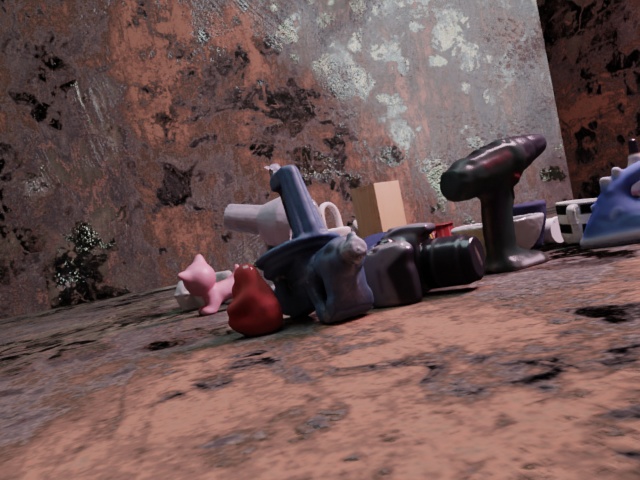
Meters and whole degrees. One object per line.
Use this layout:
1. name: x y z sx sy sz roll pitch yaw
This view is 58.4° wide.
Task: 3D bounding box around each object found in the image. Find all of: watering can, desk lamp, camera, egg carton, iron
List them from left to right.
1. egg carton: -0.254 0.114 1.296 0.107 0.069 0.150 -11 1 16
2. desk lamp: -0.122 0.015 1.250 0.203 0.213 0.118 -11 1 13
3. watering can: 0.045 -0.010 1.570 0.172 0.194 0.101 -11 1 16
4. camera: 0.144 0.026 0.782 0.136 0.101 0.144 -11 1 34
5. iron: 0.550 -0.075 0.935 0.258 0.141 0.119 -11 1 13

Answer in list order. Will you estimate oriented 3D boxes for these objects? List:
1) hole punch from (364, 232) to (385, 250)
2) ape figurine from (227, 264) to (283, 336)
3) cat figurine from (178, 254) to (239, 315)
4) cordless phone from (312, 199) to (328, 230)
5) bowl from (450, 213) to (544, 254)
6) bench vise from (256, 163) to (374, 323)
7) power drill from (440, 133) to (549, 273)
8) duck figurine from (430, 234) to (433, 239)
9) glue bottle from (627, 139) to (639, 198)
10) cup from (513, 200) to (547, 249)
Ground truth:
1. hole punch: 0.131 0.030 1.108 0.108 0.091 0.101 -11 1 8
2. ape figurine: -0.087 0.076 0.738 0.078 0.092 0.076 -12 1 -37
3. cat figurine: -0.210 0.083 1.113 0.128 0.118 0.067 -11 1 -22
4. cordless phone: 0.011 0.004 1.216 0.094 0.185 0.147 -11 1 1
5. bowl: 0.327 0.001 1.045 0.167 0.075 0.167 -11 1 0
6. bench vise: -0.005 -0.006 0.759 0.206 0.220 0.122 -10 1 40
7. power drill: 0.295 -0.060 0.913 0.230 0.208 0.075 -11 1 -32
8. duck figurine: 0.166 0.028 0.904 0.078 0.086 0.104 -11 1 -29
9. glue bottle: 0.587 -0.100 1.053 0.037 0.173 0.078 -11 1 -25
10. cup: 0.424 -0.030 1.162 0.118 0.095 0.091 -12 1 -39
